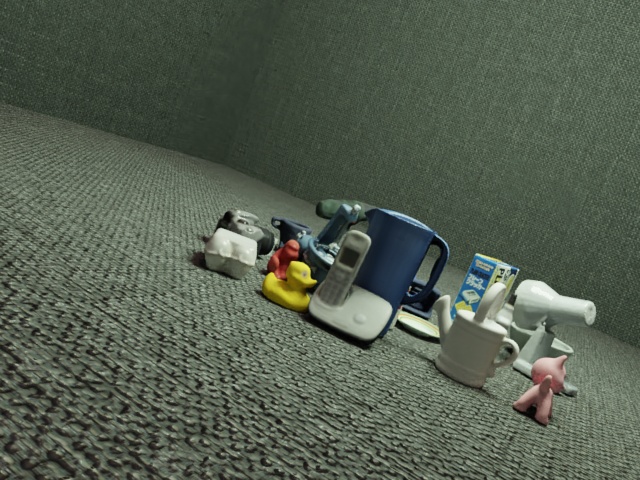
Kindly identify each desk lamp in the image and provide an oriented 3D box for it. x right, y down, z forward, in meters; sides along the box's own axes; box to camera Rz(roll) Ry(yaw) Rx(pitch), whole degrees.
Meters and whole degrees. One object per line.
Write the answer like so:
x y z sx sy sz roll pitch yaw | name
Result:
0.533 0.217 1.334 0.118 0.213 0.202 16 10 -39 | desk lamp

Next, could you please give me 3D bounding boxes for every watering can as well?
0.292 0.166 1.082 0.172 0.194 0.101 23 8 10 | watering can

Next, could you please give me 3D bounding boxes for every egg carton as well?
-0.185 0.026 1.189 0.107 0.069 0.150 21 8 -8 | egg carton

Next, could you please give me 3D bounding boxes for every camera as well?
-0.168 -0.010 1.375 0.137 0.101 0.142 16 9 -37 | camera

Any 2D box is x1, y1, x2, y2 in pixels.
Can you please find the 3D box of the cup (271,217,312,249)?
-0.092 -0.008 1.604 0.118 0.095 0.091 21 7 -6 | cup

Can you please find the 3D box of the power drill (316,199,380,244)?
0.073 -0.032 1.802 0.230 0.208 0.075 17 9 -34 | power drill

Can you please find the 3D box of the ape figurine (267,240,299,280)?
-0.076 0.043 1.295 0.078 0.092 0.076 20 8 -17 | ape figurine

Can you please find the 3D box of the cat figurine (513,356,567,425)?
0.413 0.261 1.048 0.067 0.118 0.128 25 8 24 | cat figurine

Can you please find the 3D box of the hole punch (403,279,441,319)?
0.260 0.147 1.520 0.108 0.091 0.101 24 8 13 | hole punch

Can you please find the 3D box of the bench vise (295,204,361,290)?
0.005 0.003 1.317 0.206 0.220 0.122 27 9 34 | bench vise

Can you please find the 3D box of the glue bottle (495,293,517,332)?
0.385 0.194 1.233 0.037 0.173 0.078 23 8 12 | glue bottle

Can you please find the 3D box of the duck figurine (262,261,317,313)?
-0.055 0.082 1.104 0.104 0.086 0.078 24 8 12 | duck figurine

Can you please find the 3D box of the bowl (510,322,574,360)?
0.563 0.283 1.490 0.167 0.075 0.167 22 7 -3 | bowl

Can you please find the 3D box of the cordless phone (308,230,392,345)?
0.073 0.086 1.058 0.147 0.185 0.094 24 8 14 | cordless phone
